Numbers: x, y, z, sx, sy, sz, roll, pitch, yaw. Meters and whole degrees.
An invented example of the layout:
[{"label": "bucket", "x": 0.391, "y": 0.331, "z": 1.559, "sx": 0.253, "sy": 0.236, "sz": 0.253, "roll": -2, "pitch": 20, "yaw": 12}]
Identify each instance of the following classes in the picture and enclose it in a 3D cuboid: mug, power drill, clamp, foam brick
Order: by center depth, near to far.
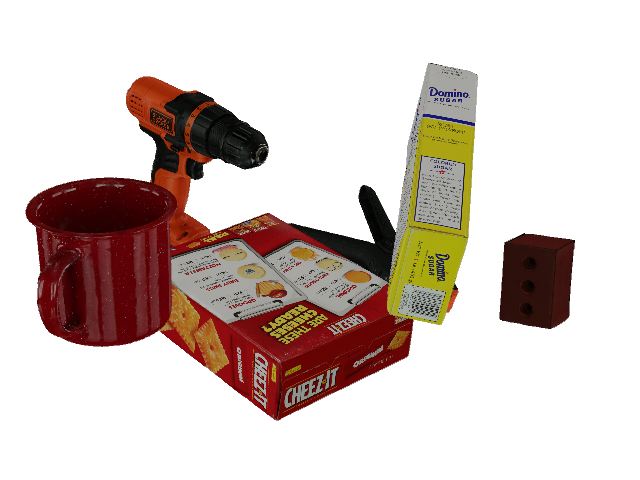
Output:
[{"label": "mug", "x": -0.140, "y": 0.019, "z": 0.668, "sx": 0.093, "sy": 0.081, "sz": 0.117, "roll": 8, "pitch": 26, "yaw": 14}, {"label": "foam brick", "x": 0.202, "y": 0.037, "z": 0.995, "sx": 0.053, "sy": 0.078, "sz": 0.051, "roll": 9, "pitch": 16, "yaw": 31}, {"label": "power drill", "x": -0.127, "y": -0.060, "z": 1.096, "sx": 0.185, "sy": 0.188, "sz": 0.057, "roll": 30, "pitch": 38, "yaw": 34}, {"label": "clamp", "x": 0.066, "y": 0.017, "z": 1.248, "sx": 0.164, "sy": 0.036, "sz": 0.210, "roll": -22, "pitch": 52, "yaw": -39}]

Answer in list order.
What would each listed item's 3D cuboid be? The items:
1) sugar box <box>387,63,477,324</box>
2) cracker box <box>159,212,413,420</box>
[{"label": "sugar box", "x": 0.082, "y": -0.037, "z": 0.765, "sx": 0.048, "sy": 0.176, "sz": 0.093, "roll": 12, "pitch": -43, "yaw": 2}, {"label": "cracker box", "x": -0.045, "y": 0.063, "z": 0.985, "sx": 0.163, "sy": 0.072, "sz": 0.214, "roll": -21, "pitch": 37, "yaw": -37}]
